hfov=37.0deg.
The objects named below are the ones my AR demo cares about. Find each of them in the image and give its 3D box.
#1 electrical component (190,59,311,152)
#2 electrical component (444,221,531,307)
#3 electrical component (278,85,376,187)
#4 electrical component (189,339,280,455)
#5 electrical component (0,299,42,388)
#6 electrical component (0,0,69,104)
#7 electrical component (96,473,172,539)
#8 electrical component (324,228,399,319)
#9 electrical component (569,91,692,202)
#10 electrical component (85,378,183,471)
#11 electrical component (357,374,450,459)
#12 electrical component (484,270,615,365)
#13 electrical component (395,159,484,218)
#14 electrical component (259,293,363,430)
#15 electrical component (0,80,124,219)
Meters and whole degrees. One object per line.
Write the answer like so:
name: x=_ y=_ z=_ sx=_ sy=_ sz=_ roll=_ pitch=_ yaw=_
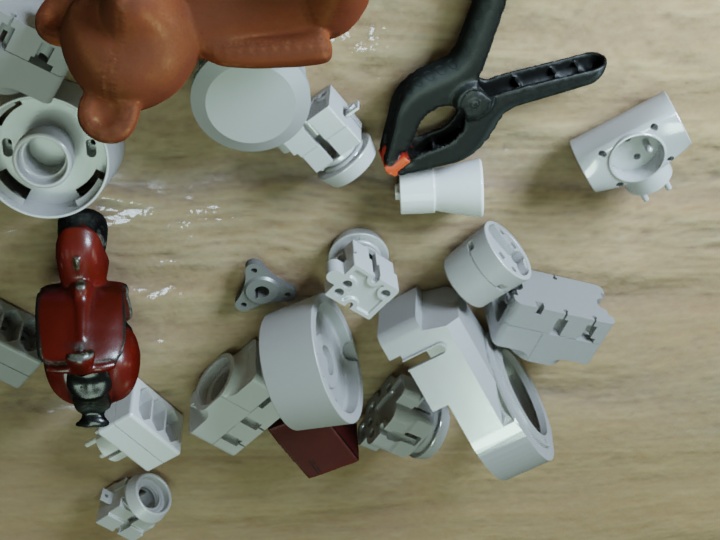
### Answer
electrical component: x=-0.075 y=-0.126 z=0.735 sx=0.080 sy=0.051 sz=0.080 roll=-3 pitch=129 yaw=-3
electrical component: x=0.100 y=-0.003 z=0.850 sx=0.055 sy=0.055 sz=0.047 roll=35 pitch=122 yaw=-29
electrical component: x=-0.021 y=-0.093 z=0.772 sx=0.066 sy=0.048 sz=0.055 roll=-33 pitch=117 yaw=20
electrical component: x=-0.104 y=0.108 z=0.925 sx=0.056 sy=0.050 sz=0.089 roll=34 pitch=119 yaw=-28
electrical component: x=-0.310 y=0.063 z=0.872 sx=0.083 sy=0.047 sz=0.076 roll=33 pitch=120 yaw=-27
electrical component: x=-0.233 y=-0.153 z=0.700 sx=0.089 sy=0.050 sz=0.055 roll=25 pitch=123 yaw=-23
electrical component: x=-0.211 y=0.221 z=1.012 sx=0.055 sy=0.048 sz=0.066 roll=-34 pitch=124 yaw=30
electrical component: x=0.000 y=0.000 z=0.842 sx=0.066 sy=0.055 sz=0.048 roll=30 pitch=121 yaw=-26
electrical component: x=0.208 y=-0.082 z=0.800 sx=0.077 sy=0.044 sz=0.079 roll=-27 pitch=126 yaw=17
electrical component: x=-0.207 y=0.143 z=0.947 sx=0.077 sy=0.047 sz=0.065 roll=-29 pitch=126 yaw=18
electrical component: x=0.042 y=0.134 z=0.955 sx=0.057 sy=0.058 sz=0.078 roll=25 pitch=122 yaw=-19
electrical component: x=0.154 y=0.040 z=0.892 sx=0.089 sy=0.050 sz=0.055 roll=12 pitch=127 yaw=-15
electrical component: x=0.059 y=-0.060 z=0.809 sx=0.065 sy=0.044 sz=0.044 roll=-2 pitch=130 yaw=3
electrical component: x=-0.045 y=0.078 z=0.872 sx=0.060 sy=0.108 sz=0.108 roll=-16 pitch=129 yaw=15
electrical component: x=-0.220 y=-0.086 z=0.763 sx=0.099 sy=0.064 sz=0.099 roll=-2 pitch=115 yaw=-4
